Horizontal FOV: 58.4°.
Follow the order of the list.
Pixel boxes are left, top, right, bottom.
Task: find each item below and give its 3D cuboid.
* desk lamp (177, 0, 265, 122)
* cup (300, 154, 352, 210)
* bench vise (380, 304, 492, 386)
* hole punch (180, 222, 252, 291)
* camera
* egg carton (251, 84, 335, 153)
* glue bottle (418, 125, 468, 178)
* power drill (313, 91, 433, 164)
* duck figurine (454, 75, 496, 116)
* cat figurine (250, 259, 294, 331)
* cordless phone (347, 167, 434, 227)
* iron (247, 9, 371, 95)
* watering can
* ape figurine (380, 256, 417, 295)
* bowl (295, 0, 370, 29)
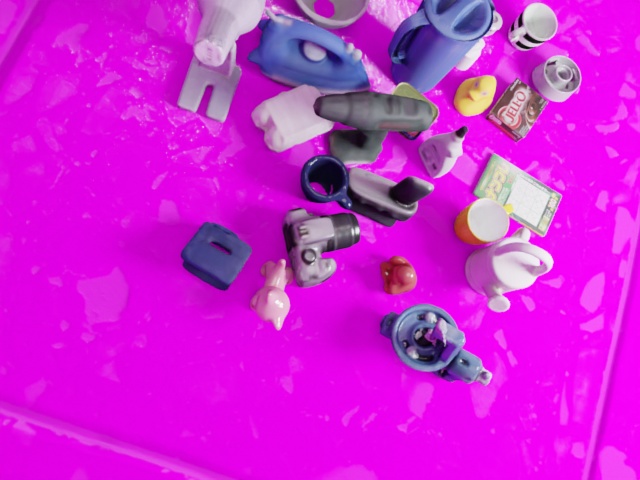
[{"bbox_3d":[-0.182,-0.355,1.041,0.118,0.213,0.203,16,75,-8],"label":"desk lamp"},{"bbox_3d":[0.011,-0.096,1.087,0.092,0.095,0.118,-43,89,-17],"label":"cup"},{"bbox_3d":[0.225,0.179,1.006,0.207,0.219,0.121,16,75,-8],"label":"bench vise"},{"bbox_3d":[-0.185,0.023,1.021,0.109,0.091,0.101,31,73,-4],"label":"hole punch"},{"bbox_3d":[0.010,0.004,1.061,0.137,0.100,0.143,-12,80,-14],"label":"camera"},{"bbox_3d":[-0.052,-0.237,1.118,0.150,0.069,0.107,-28,85,-16],"label":"egg carton"},{"bbox_3d":[0.247,-0.182,1.116,0.037,0.173,0.078,-21,83,-15],"label":"glue bottle"},{"bbox_3d":[0.083,-0.211,1.068,0.230,0.208,0.075,-5,79,-13],"label":"power drill"},{"bbox_3d":[0.340,-0.319,1.211,0.105,0.086,0.077,-41,88,-17],"label":"duck figurine"},{"bbox_3d":[-0.082,0.094,1.013,0.067,0.117,0.128,16,75,-8],"label":"cat figurine"},{"bbox_3d":[0.127,-0.101,1.066,0.148,0.185,0.094,19,74,-7],"label":"cordless phone"},{"bbox_3d":[-0.004,-0.370,1.120,0.258,0.141,0.119,16,75,-8],"label":"iron"},{"bbox_3d":[0.359,0.053,1.076,0.101,0.194,0.173,8,76,-10],"label":"watering can"},{"bbox_3d":[0.153,0.068,1.082,0.076,0.092,0.078,32,73,-3],"label":"ape figurine"},{"bbox_3d":[0.017,-0.504,1.189,0.167,0.074,0.167,3,77,-11],"label":"bowl"}]
